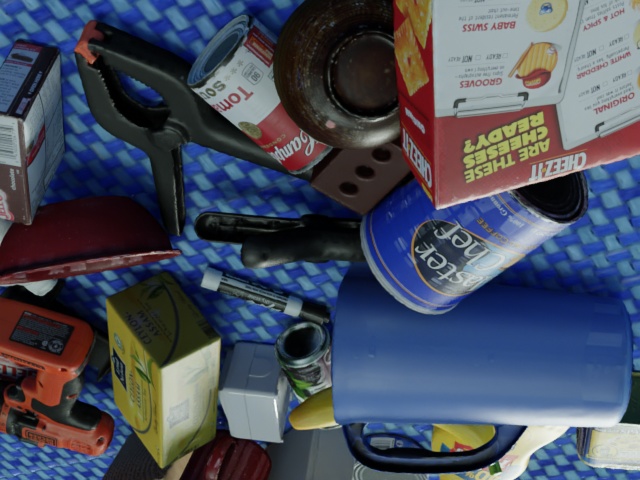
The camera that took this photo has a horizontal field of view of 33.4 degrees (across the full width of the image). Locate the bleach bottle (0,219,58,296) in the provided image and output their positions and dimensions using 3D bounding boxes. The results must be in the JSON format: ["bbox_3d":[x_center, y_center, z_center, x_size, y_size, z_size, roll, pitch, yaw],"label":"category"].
[{"bbox_3d":[-0.330,-0.032,0.920,0.103,0.068,0.250,-19,131,32],"label":"bleach bottle"}]

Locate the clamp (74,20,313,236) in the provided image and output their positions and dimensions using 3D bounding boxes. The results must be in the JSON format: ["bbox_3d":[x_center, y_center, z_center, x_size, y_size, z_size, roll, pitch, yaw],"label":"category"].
[{"bbox_3d":[-0.102,-0.089,0.820,0.165,0.036,0.210,-14,134,25],"label":"clamp"}]

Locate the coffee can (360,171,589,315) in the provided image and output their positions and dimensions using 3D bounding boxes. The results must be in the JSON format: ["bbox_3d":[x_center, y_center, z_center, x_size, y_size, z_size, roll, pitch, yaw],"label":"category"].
[{"bbox_3d":[0.111,-0.021,0.790,0.102,0.102,0.141,32,134,-19],"label":"coffee can"}]

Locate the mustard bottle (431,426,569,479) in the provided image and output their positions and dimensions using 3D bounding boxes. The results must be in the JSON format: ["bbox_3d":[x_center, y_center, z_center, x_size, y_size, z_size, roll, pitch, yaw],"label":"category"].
[{"bbox_3d":[0.161,0.191,1.033,0.096,0.058,0.192,22,137,-5],"label":"mustard bottle"}]

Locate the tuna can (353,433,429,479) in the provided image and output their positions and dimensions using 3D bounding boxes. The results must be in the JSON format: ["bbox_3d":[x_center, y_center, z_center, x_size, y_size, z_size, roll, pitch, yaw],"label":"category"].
[{"bbox_3d":[0.073,0.241,1.126,0.086,0.033,0.086,7,137,7],"label":"tuna can"}]

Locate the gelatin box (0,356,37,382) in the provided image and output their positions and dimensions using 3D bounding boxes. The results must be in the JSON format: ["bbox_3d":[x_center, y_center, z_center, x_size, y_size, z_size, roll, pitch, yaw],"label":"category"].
[{"bbox_3d":[-0.317,0.117,1.096,0.089,0.030,0.073,19,137,-6],"label":"gelatin box"}]

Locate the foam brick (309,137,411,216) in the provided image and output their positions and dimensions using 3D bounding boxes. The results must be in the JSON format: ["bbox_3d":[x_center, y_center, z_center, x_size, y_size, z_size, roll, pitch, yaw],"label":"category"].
[{"bbox_3d":[0.037,-0.067,0.797,0.053,0.051,0.078,29,135,-16],"label":"foam brick"}]

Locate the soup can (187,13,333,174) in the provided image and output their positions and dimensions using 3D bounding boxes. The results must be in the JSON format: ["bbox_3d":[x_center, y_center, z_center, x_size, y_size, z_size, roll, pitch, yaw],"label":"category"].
[{"bbox_3d":[-0.036,-0.104,0.765,0.102,0.068,0.069,39,131,-24],"label":"soup can"}]

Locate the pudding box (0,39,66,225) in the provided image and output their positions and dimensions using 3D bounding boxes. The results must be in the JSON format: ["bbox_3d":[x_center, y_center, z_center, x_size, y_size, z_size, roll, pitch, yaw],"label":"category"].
[{"bbox_3d":[-0.228,-0.082,0.821,0.039,0.090,0.114,12,137,-1],"label":"pudding box"}]

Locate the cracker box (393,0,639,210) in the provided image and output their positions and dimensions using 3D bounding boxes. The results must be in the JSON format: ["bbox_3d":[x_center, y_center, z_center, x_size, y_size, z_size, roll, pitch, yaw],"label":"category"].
[{"bbox_3d":[0.128,-0.139,0.631,0.164,0.072,0.214,-15,130,-10],"label":"cracker box"}]

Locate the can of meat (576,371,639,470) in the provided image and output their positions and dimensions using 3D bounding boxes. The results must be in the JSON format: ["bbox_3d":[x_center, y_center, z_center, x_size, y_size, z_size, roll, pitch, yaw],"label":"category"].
[{"bbox_3d":[0.287,0.168,0.979,0.102,0.057,0.084,3,138,11],"label":"can of meat"}]

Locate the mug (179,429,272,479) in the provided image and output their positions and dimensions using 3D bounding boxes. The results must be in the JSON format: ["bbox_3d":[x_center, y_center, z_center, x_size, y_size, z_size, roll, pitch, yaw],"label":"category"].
[{"bbox_3d":[-0.100,0.240,1.078,0.093,0.081,0.117,15,141,13],"label":"mug"}]

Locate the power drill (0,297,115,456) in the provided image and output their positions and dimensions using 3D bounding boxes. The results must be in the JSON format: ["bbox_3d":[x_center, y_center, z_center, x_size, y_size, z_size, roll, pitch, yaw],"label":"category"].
[{"bbox_3d":[-0.290,0.134,1.041,0.184,0.057,0.188,15,142,0],"label":"power drill"}]

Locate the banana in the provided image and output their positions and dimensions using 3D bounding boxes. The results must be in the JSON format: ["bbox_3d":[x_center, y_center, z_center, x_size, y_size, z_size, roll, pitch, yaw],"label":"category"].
[{"bbox_3d":[0.073,0.156,0.965,0.198,0.069,0.037,12,154,8],"label":"banana"}]

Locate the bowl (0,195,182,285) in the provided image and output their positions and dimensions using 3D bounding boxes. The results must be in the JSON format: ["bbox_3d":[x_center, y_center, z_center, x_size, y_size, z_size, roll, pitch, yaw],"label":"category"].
[{"bbox_3d":[-0.199,-0.002,0.888,0.162,0.055,0.162,-10,177,-1],"label":"bowl"}]

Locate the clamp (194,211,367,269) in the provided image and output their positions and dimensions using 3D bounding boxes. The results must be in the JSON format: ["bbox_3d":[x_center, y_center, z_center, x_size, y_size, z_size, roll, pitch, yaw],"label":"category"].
[{"bbox_3d":[-0.005,0.001,0.835,0.171,0.120,0.039,0,107,-16],"label":"clamp"}]

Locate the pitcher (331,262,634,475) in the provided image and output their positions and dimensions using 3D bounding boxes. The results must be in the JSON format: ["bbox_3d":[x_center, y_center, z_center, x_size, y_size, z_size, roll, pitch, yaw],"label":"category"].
[{"bbox_3d":[0.130,0.106,0.896,0.243,0.145,0.149,3,138,7],"label":"pitcher"}]

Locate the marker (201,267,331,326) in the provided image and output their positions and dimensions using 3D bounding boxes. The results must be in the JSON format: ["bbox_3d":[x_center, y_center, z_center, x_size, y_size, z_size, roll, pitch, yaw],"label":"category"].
[{"bbox_3d":[-0.048,0.052,0.968,0.121,0.020,0.020,19,137,-6],"label":"marker"}]

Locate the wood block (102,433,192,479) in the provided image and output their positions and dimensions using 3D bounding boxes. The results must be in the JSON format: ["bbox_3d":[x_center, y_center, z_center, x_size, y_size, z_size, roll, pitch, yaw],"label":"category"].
[{"bbox_3d":[-0.144,0.313,1.181,0.091,0.090,0.206,-15,116,26],"label":"wood block"}]
